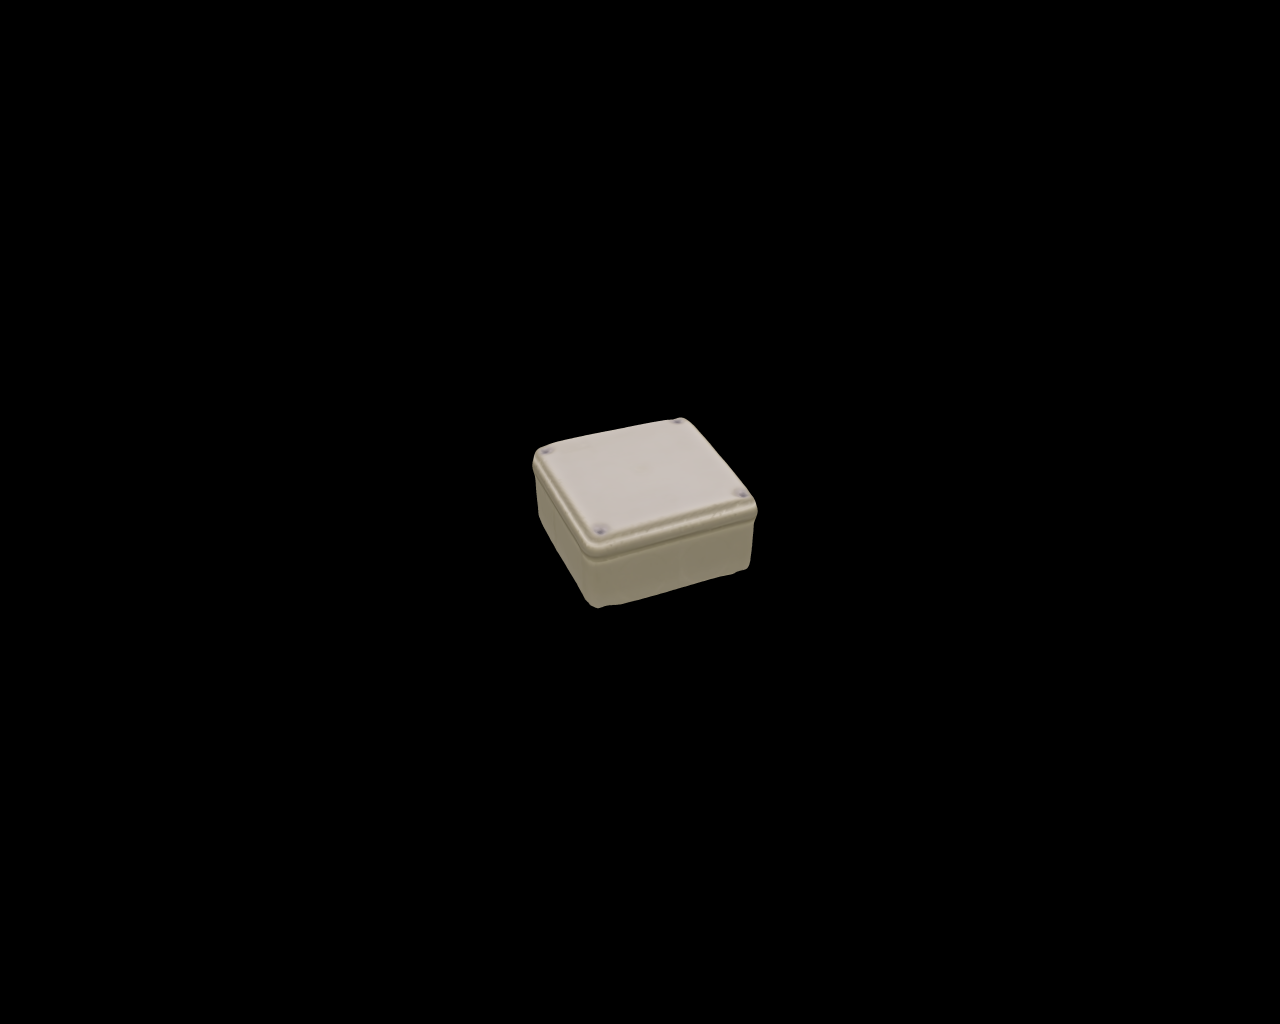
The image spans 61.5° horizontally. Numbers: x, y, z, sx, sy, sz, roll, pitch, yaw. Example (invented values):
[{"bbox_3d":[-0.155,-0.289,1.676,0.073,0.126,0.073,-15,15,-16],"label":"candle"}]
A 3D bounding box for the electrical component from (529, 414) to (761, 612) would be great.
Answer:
[{"bbox_3d":[0.001,-0.003,0.650,0.109,0.056,0.109,-13,38,-18],"label":"electrical component"}]
